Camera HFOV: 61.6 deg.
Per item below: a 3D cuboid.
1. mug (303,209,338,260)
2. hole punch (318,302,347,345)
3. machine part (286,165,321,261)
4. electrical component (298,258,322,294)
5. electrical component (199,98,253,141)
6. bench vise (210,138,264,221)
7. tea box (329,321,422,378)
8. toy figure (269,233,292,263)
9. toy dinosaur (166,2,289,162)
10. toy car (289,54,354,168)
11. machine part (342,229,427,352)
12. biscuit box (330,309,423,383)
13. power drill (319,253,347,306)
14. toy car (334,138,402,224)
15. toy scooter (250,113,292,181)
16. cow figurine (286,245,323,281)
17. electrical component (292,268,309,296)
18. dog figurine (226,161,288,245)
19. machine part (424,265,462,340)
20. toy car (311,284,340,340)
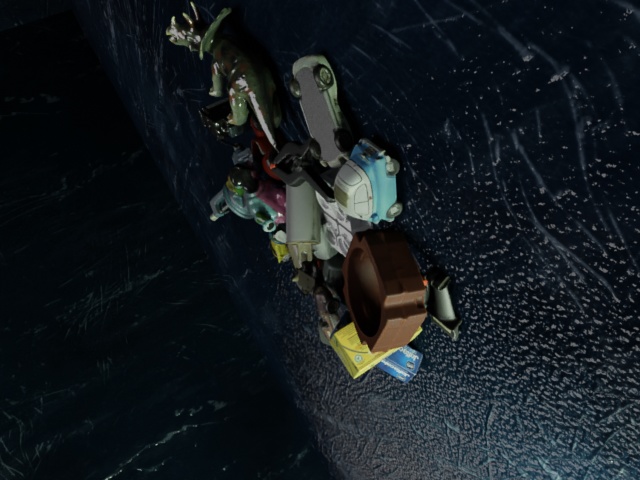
[{"bbox_3d":[-0.003,-0.004,1.247,0.081,0.109,0.107,1,122,44],"label":"mug"},{"bbox_3d":[0.066,0.235,1.456,0.116,0.092,0.142,18,139,21],"label":"hole punch"},{"bbox_3d":[-0.037,-0.075,1.168,0.079,0.079,0.243,162,108,-70],"label":"machine part"},{"bbox_3d":[-0.023,0.091,1.345,0.078,0.045,0.102,22,128,39],"label":"electrical component"},{"bbox_3d":[-0.236,-0.314,1.390,0.134,0.115,0.058,45,157,42],"label":"electrical component"},{"bbox_3d":[-0.229,-0.139,1.455,0.240,0.129,0.223,-34,77,34],"label":"bench vise"},{"bbox_3d":[0.117,0.202,1.132,0.098,0.170,0.068,56,160,19],"label":"tea box"},{"bbox_3d":[-0.106,-0.014,1.530,0.180,0.082,0.089,78,167,-49],"label":"toy figure"},{"bbox_3d":[-0.171,-0.365,1.178,0.405,0.131,0.192,46,157,21],"label":"toy dinosaur"},{"bbox_3d":[0.005,-0.227,0.960,0.074,0.056,0.201,-11,103,39],"label":"toy car"},{"bbox_3d":[0.118,0.094,1.022,0.200,0.087,0.201,106,153,-51],"label":"machine part"},{"bbox_3d":[0.125,0.236,1.195,0.203,0.059,0.062,29,144,5],"label":"biscuit box"},{"bbox_3d":[0.068,0.147,1.334,0.207,0.086,0.231,58,159,32],"label":"power drill"},{"bbox_3d":[0.077,-0.091,0.941,0.109,0.103,0.161,46,157,35],"label":"toy car"},{"bbox_3d":[-0.122,-0.213,1.306,0.184,0.075,0.135,62,161,8],"label":"toy scooter"},{"bbox_3d":[-0.041,0.058,1.454,0.127,0.085,0.194,14,127,66],"label":"cow figurine"},{"bbox_3d":[-0.041,0.111,1.583,0.075,0.048,0.119,56,161,12],"label":"electrical component"},{"bbox_3d":[-0.137,-0.103,1.324,0.219,0.108,0.191,44,-178,32],"label":"dog figurine"},{"bbox_3d":[0.218,0.113,0.964,0.084,0.039,0.138,48,160,54],"label":"machine part"},{"bbox_3d":[0.025,0.198,1.314,0.089,0.053,0.201,36,148,52],"label":"toy car"}]
